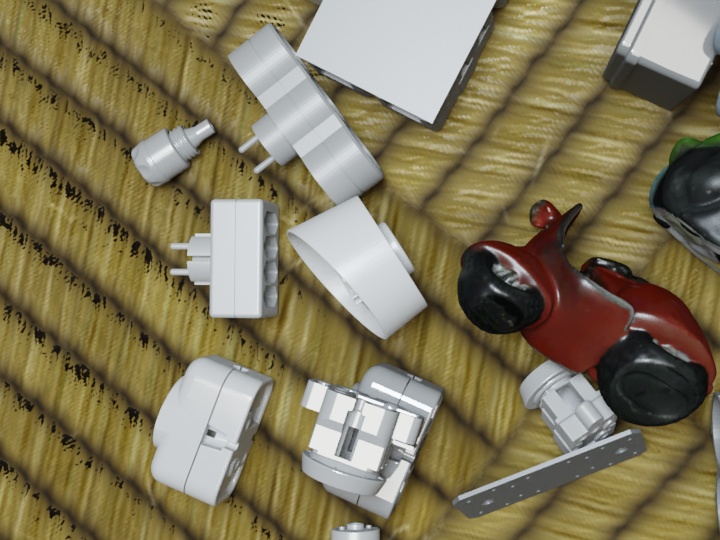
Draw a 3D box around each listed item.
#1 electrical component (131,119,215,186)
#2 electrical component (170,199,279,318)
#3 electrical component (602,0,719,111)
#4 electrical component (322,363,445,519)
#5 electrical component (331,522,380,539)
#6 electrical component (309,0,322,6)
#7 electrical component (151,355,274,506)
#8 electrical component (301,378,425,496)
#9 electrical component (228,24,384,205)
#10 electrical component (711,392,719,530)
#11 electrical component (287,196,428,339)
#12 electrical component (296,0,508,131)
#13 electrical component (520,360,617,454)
[{"bbox_3d":[-0.135,-0.089,0.789,0.061,0.035,0.035,-32,84,5],"label":"electrical component"},{"bbox_3d":[-0.101,-0.008,0.775,0.076,0.047,0.083,0,89,11],"label":"electrical component"},{"bbox_3d":[0.208,-0.167,0.693,0.056,0.109,0.108,26,94,6],"label":"electrical component"},{"bbox_3d":[0.013,0.116,0.751,0.059,0.054,0.095,23,93,9],"label":"electrical component"},{"bbox_3d":[-0.003,0.212,0.760,0.044,0.044,0.065,-2,84,10],"label":"electrical component"},{"bbox_3d":[-0.031,-0.215,0.748,0.043,0.081,0.043,0,89,10],"label":"electrical component"},{"bbox_3d":[-0.109,0.112,0.772,0.059,0.054,0.095,22,93,9],"label":"electrical component"},{"bbox_3d":[-0.004,0.110,0.696,0.078,0.058,0.057,18,90,9],"label":"electrical component"},{"bbox_3d":[-0.052,-0.099,0.765,0.074,0.052,0.138,-37,83,7],"label":"electrical component"},{"bbox_3d":[0.265,0.153,0.689,0.062,0.089,0.150,-3,89,10],"label":"electrical component"},{"bbox_3d":[0.000,0.000,0.734,0.064,0.099,0.099,-33,84,1],"label":"electrical component"},{"bbox_3d":[0.050,-0.203,0.744,0.105,0.060,0.186,28,94,9],"label":"electrical component"},{"bbox_3d":[0.141,0.091,0.727,0.048,0.066,0.055,-32,63,-8],"label":"electrical component"}]
